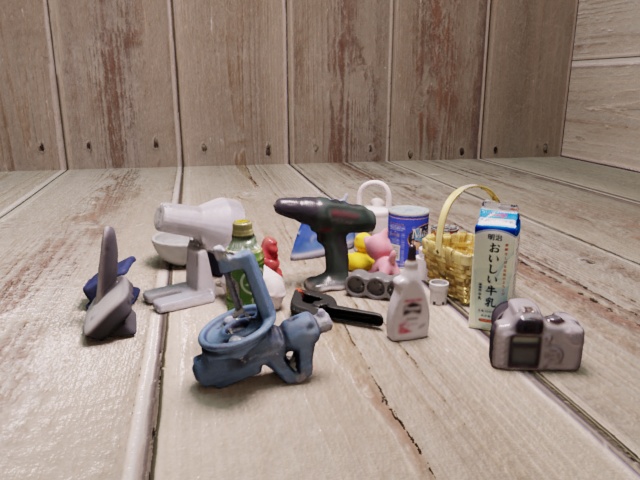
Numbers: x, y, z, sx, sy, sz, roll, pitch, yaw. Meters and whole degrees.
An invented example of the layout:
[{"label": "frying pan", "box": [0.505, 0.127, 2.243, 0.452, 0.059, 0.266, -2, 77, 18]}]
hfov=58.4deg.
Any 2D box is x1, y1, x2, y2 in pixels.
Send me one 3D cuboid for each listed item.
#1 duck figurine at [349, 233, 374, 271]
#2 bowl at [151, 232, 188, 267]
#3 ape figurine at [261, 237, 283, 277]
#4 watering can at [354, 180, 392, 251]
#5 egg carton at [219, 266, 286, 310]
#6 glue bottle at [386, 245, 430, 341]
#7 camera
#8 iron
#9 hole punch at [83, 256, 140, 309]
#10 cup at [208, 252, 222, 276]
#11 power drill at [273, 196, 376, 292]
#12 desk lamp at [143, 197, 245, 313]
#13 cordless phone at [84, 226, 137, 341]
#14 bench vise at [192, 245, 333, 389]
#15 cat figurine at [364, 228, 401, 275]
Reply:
[{"label": "duck figurine", "box": [0.101, 0.026, 1.408, 0.105, 0.086, 0.077, -13, 20, -39]}, {"label": "bowl", "box": [-0.335, 0.023, 1.435, 0.167, 0.075, 0.167, 0, 16, 0]}, {"label": "ape figurine", "box": [-0.119, 0.038, 1.352, 0.076, 0.092, 0.078, 6, 17, 19]}, {"label": "watering can", "box": [0.142, -0.066, 1.539, 0.101, 0.194, 0.172, -3, 16, -10]}, {"label": "egg carton", "box": [-0.137, 0.098, 1.178, 0.107, 0.069, 0.149, -9, 18, -29]}, {"label": "glue bottle", "box": [0.158, 0.091, 1.011, 0.078, 0.173, 0.037, -6, 17, -20]}, {"label": "camera", "box": [0.349, 0.144, 0.958, 0.143, 0.101, 0.137, 1, 16, 3]}, {"label": "iron", "box": [0.008, -0.041, 1.545, 0.118, 0.141, 0.259, 12, 19, 35]}, {"label": "hole punch", "box": [-0.430, 0.085, 1.179, 0.101, 0.091, 0.108, -2, 16, -6]}, {"label": "cup", "box": [-0.223, 0.039, 1.341, 0.092, 0.095, 0.117, -14, 21, -42]}, {"label": "power drill", "box": [0.012, 0.004, 1.256, 0.230, 0.208, 0.075, -5, 17, -19]}, {"label": "desk lamp", "box": [-0.258, 0.021, 1.184, 0.204, 0.214, 0.117, -11, 19, -36]}, {"label": "cordless phone", "box": [-0.386, 0.076, 1.037, 0.094, 0.185, 0.147, -6, 17, -22]}, {"label": "bench vise", "box": [-0.091, 0.107, 0.864, 0.208, 0.220, 0.121, -10, 18, -31]}, {"label": "cat figurine", "box": [0.145, 0.034, 1.322, 0.067, 0.118, 0.127, -5, 16, -17]}]
